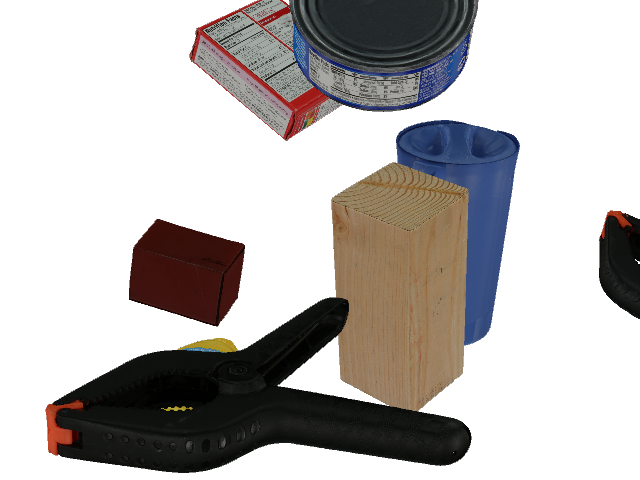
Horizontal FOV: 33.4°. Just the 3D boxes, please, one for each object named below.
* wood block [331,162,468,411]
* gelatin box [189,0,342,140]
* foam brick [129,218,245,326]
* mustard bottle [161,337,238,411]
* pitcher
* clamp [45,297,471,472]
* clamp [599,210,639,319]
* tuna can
[{"bbox_3d":[0.075,0.046,0.989,0.091,0.206,0.090,24,42,36],"label":"wood block"},{"bbox_3d":[-0.027,-0.113,0.681,0.089,0.030,0.073,40,50,16],"label":"gelatin box"},{"bbox_3d":[-0.106,0.025,0.849,0.078,0.051,0.053,17,30,9],"label":"foam brick"},{"bbox_3d":[-0.125,0.151,1.111,0.096,0.058,0.191,9,22,10],"label":"mustard bottle"},{"bbox_3d":[0.141,-0.002,1.198,0.149,0.243,0.145,-5,27,-11],"label":"pitcher"},{"bbox_3d":[-0.044,0.081,0.586,0.209,0.036,0.165,-4,23,-16],"label":"clamp"},{"bbox_3d":[0.252,0.042,0.714,0.120,0.039,0.171,-2,45,-19],"label":"clamp"},{"bbox_3d":[0.029,-0.102,0.496,0.086,0.086,0.034,0,-31,1],"label":"tuna can"}]
